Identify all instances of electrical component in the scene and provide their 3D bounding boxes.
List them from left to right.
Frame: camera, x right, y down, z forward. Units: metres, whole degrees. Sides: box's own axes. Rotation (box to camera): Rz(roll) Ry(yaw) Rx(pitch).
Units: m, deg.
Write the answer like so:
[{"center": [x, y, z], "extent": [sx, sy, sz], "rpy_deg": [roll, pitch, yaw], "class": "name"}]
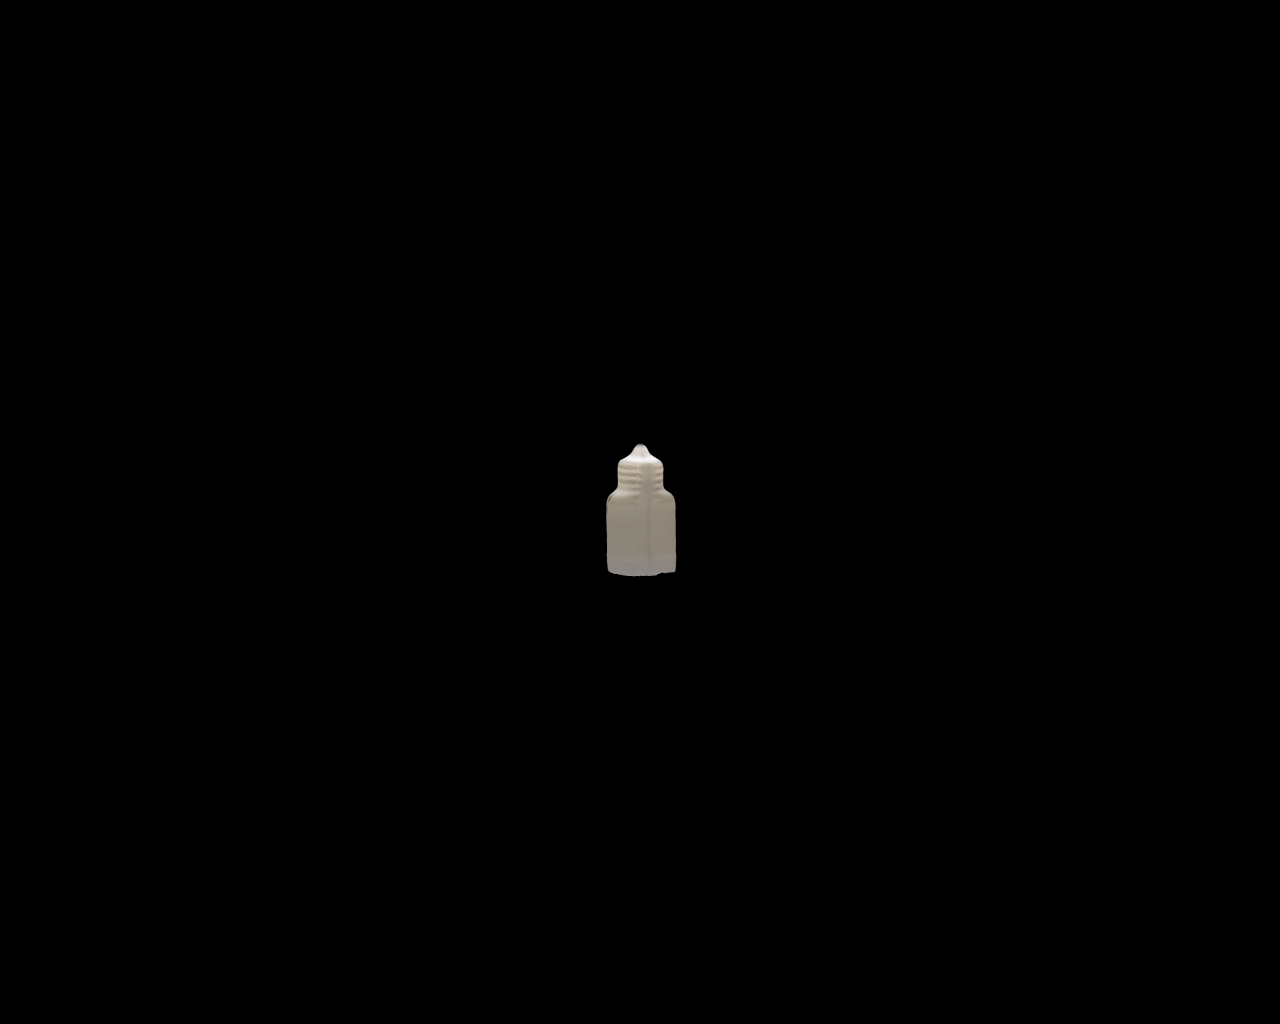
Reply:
[{"center": [0.001, -0.003, 0.650], "extent": [0.043, 0.080, 0.043], "rpy_deg": [0, 7, 0], "class": "electrical component"}]
